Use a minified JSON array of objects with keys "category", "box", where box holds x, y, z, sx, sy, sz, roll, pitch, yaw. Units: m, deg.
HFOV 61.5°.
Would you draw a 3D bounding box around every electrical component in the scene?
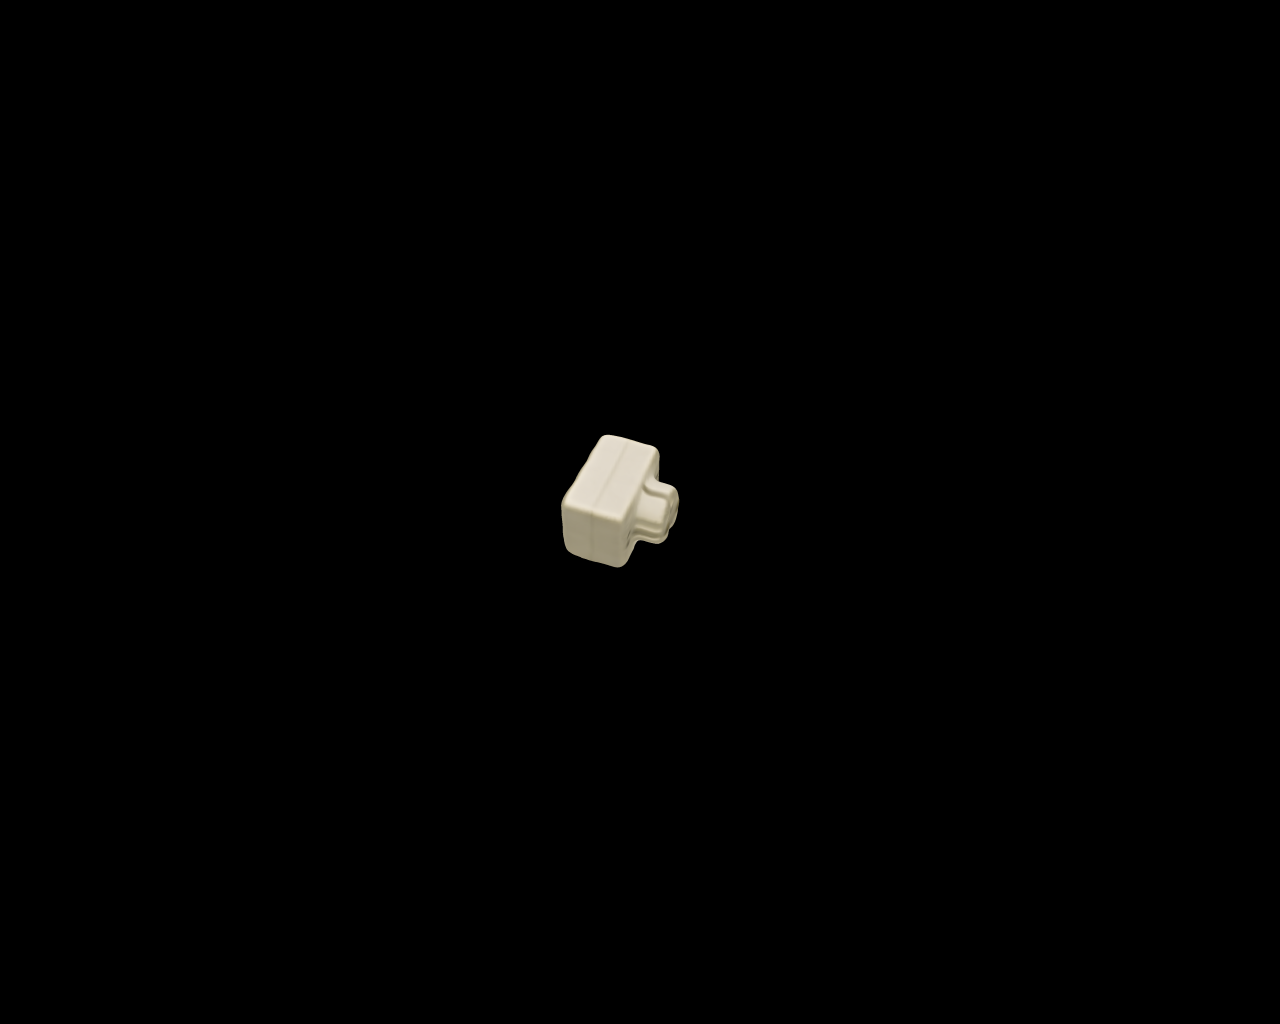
[{"category":"electrical component","box":[0.001,-0.003,0.650,0.077,0.066,0.047,16,-39,13]}]
